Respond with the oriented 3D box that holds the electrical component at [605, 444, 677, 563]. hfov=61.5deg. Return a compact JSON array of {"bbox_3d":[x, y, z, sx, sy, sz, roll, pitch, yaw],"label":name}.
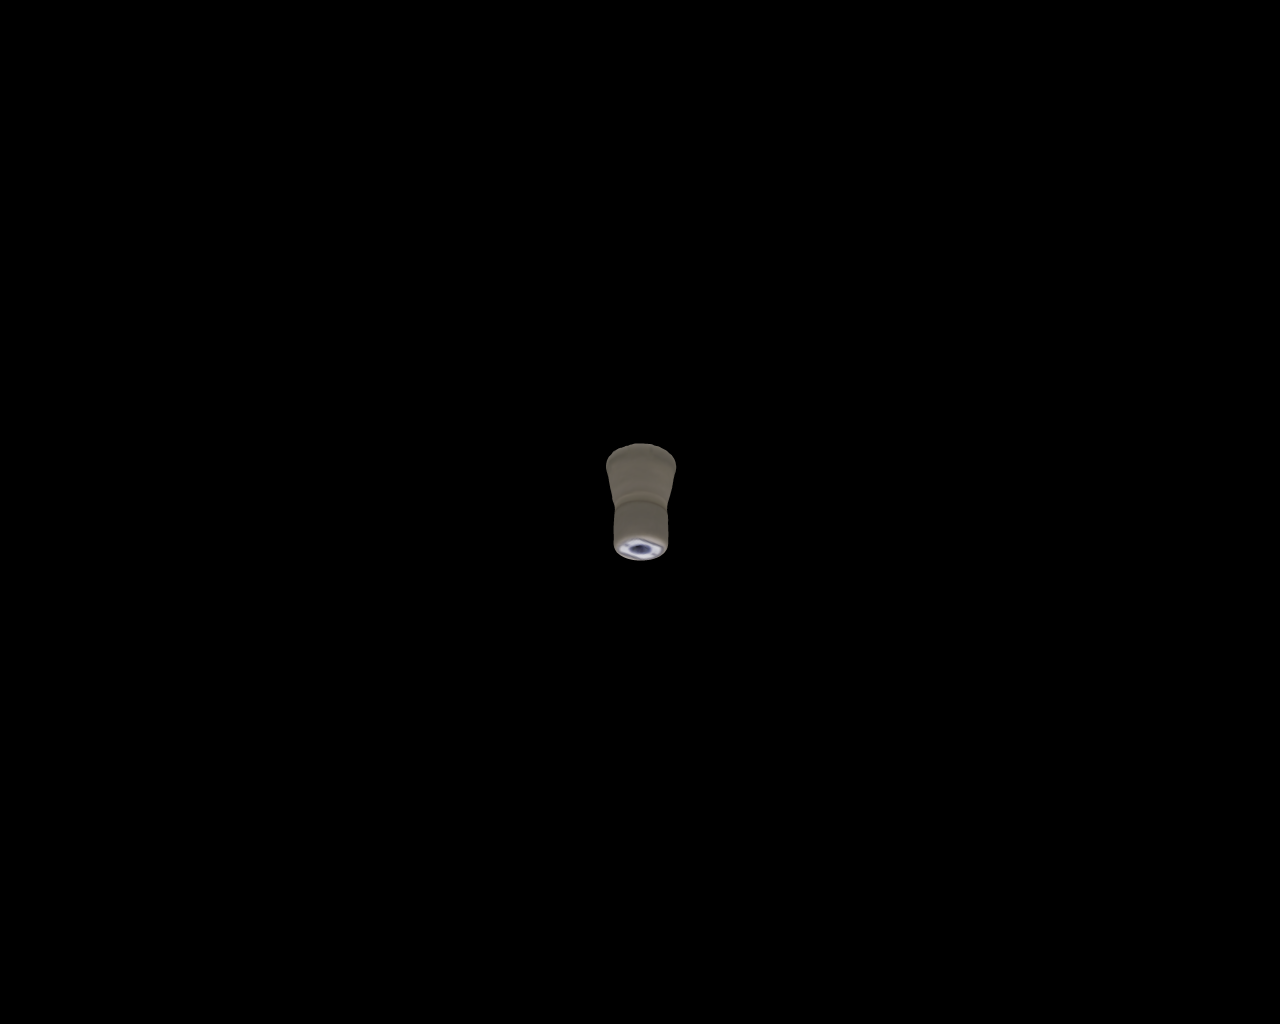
[{"bbox_3d":[0.001,-0.003,0.650,0.044,0.065,0.044,0,-31,0],"label":"electrical component"}]
